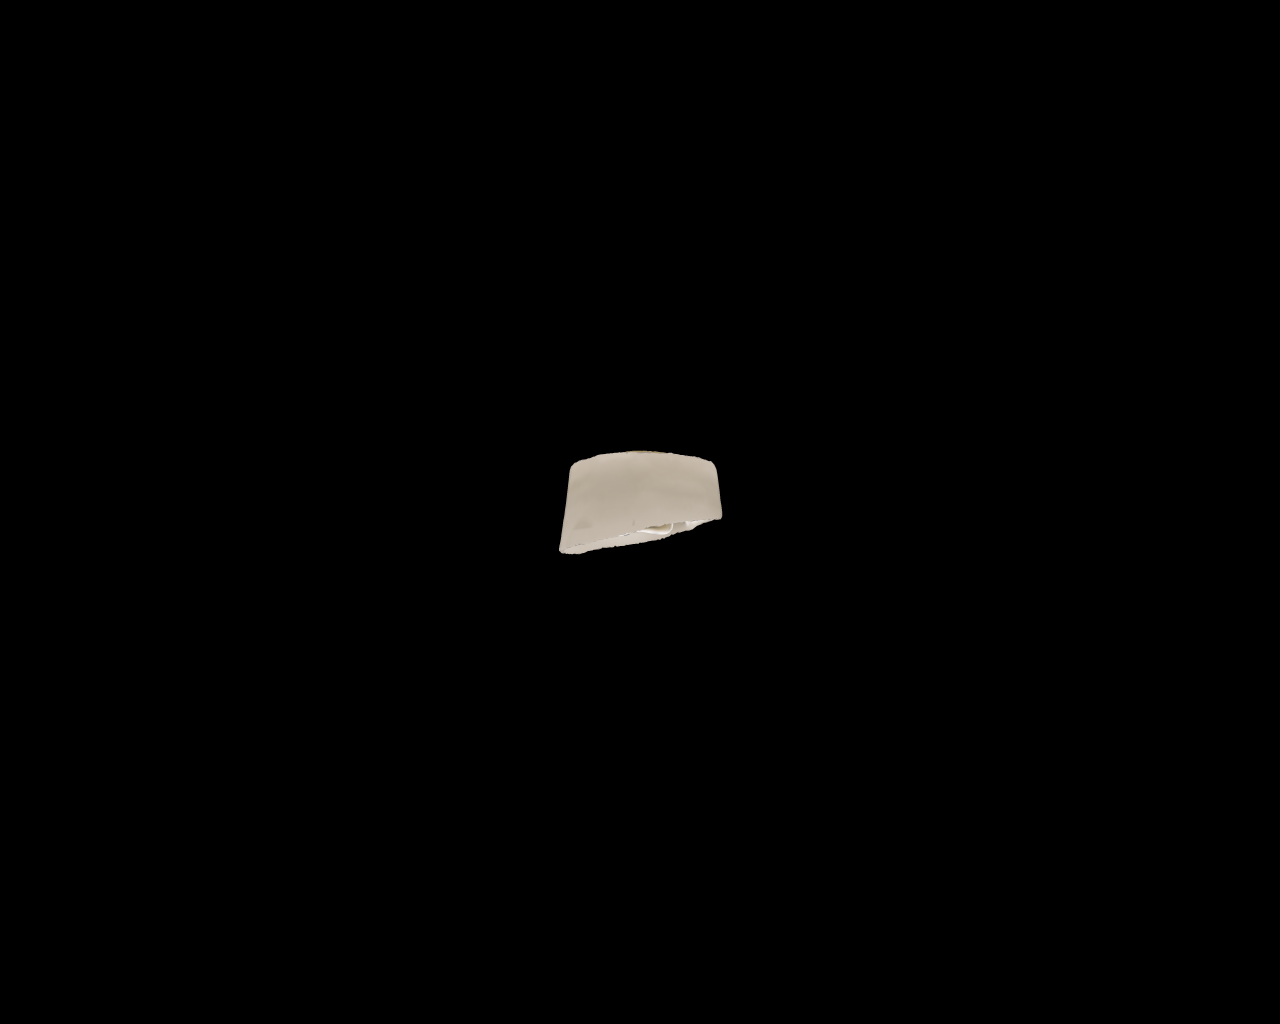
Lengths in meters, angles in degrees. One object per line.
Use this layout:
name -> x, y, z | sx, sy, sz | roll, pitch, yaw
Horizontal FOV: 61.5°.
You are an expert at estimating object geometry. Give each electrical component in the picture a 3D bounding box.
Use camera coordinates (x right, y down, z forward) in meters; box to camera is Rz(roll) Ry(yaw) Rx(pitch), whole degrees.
electrical component -> 0.001, -0.003, 0.650 | 0.099, 0.064, 0.099 | 0, -11, 0
